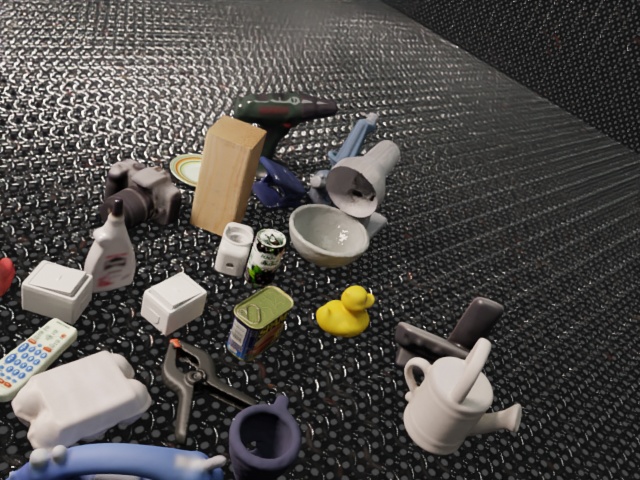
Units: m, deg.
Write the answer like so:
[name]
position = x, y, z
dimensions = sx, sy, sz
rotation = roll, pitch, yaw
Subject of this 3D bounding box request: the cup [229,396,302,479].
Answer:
[cup]
position = -0.074, 0.266, 0.741
dimensions = 0.091, 0.095, 0.118
rotation = 23, 35, 3

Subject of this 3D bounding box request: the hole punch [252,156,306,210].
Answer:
[hole punch]
position = -0.087, -0.130, 1.265
dimensions = 0.101, 0.091, 0.108
rotation = -7, 44, -34

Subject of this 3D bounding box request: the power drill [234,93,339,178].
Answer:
[power drill]
position = -0.091, -0.245, 1.313
dimensions = 0.230, 0.208, 0.075
rotation = 6, 37, -20

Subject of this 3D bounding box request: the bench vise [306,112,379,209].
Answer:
[bench vise]
position = 0.066, -0.170, 1.284
dimensions = 0.121, 0.220, 0.208
rotation = 25, 35, 6

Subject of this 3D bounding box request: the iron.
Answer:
[iron]
position = -0.229, 0.265, 0.623
dimensions = 0.259, 0.141, 0.118
rotation = 11, 36, -14

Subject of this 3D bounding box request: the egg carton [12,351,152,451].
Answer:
[egg carton]
position = -0.300, 0.206, 0.728
dimensions = 0.151, 0.069, 0.107
rotation = -18, 50, -42

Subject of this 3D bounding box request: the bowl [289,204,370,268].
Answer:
[bowl]
position = 0.011, 0.004, 1.151
dimensions = 0.167, 0.075, 0.167
rotation = 14, 36, -10

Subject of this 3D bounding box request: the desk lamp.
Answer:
[desk lamp]
position = 0.090, -0.100, 1.209
dimensions = 0.117, 0.213, 0.204
rotation = 31, 36, 14

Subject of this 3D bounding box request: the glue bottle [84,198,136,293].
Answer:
[glue bottle]
position = -0.323, 0.006, 0.893
dimensions = 0.078, 0.173, 0.037
rotation = -17, 49, -41

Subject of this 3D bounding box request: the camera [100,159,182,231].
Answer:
[camera]
position = -0.348, -0.084, 1.062
dimensions = 0.143, 0.101, 0.137
rotation = 30, 36, 13

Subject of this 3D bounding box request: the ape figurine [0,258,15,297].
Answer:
[ape figurine]
position = -0.490, 0.040, 0.834
dimensions = 0.078, 0.092, 0.076
rotation = 4, 39, -23

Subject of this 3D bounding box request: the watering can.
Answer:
[watering can]
position = 0.213, 0.227, 0.853
dimensions = 0.173, 0.194, 0.101
rotation = 18, 35, -3

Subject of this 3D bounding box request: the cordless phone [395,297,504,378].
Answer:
[cordless phone]
position = 0.215, 0.149, 0.966
dimensions = 0.147, 0.185, 0.094
rotation = 21, 35, 1

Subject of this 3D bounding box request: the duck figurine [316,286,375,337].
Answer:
[duck figurine]
position = 0.049, 0.118, 1.009
dimensions = 0.105, 0.086, 0.077
rotation = -1, 41, -28
